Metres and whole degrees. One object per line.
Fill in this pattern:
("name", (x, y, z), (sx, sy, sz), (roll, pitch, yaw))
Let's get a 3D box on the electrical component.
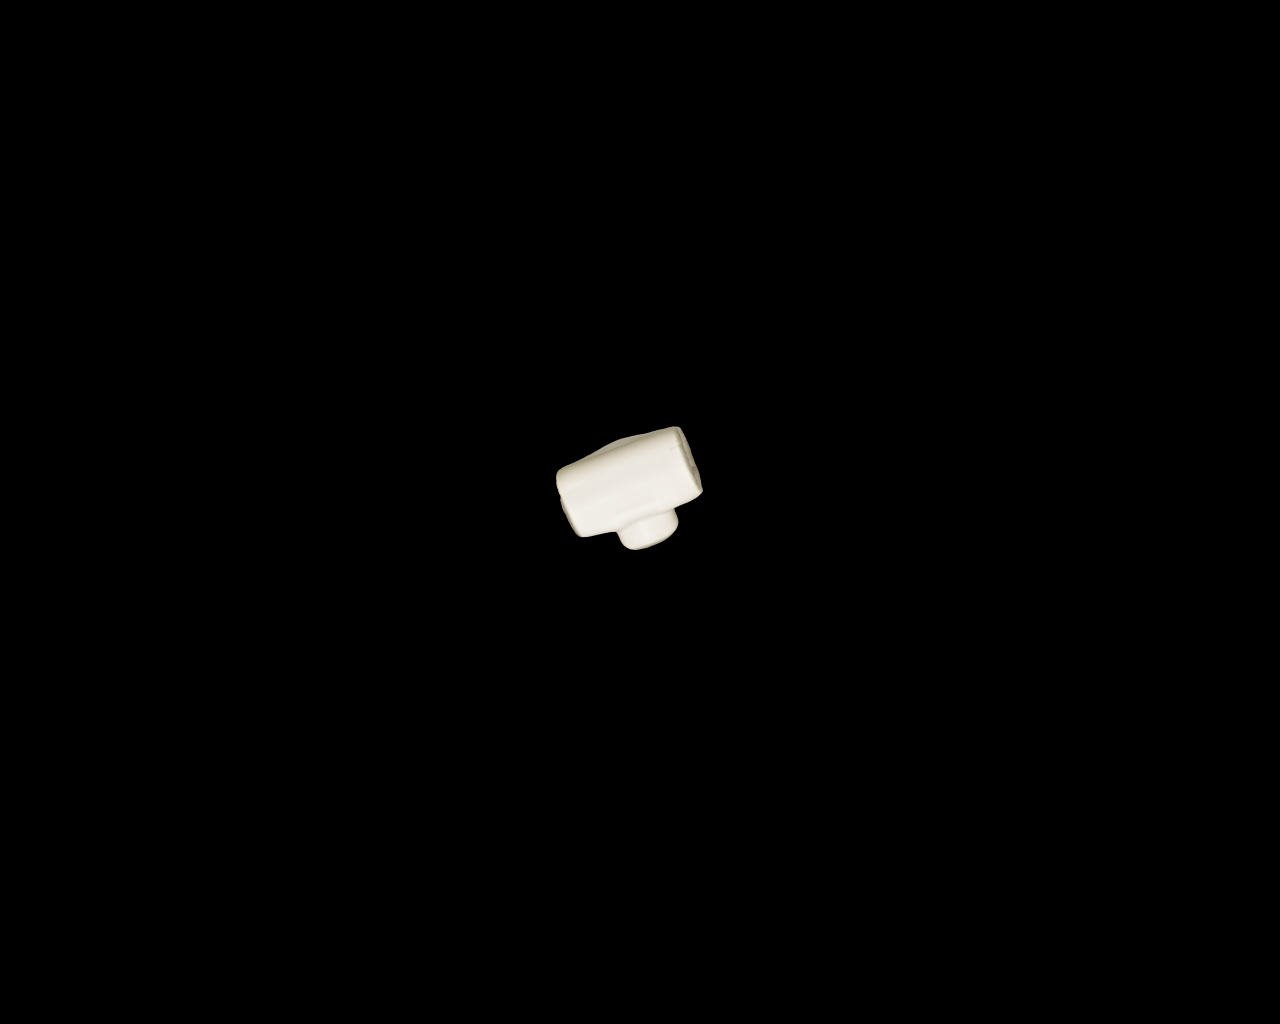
("electrical component", (0.001, -0.003, 0.650), (0.077, 0.079, 0.043), (-21, 18, 7))
